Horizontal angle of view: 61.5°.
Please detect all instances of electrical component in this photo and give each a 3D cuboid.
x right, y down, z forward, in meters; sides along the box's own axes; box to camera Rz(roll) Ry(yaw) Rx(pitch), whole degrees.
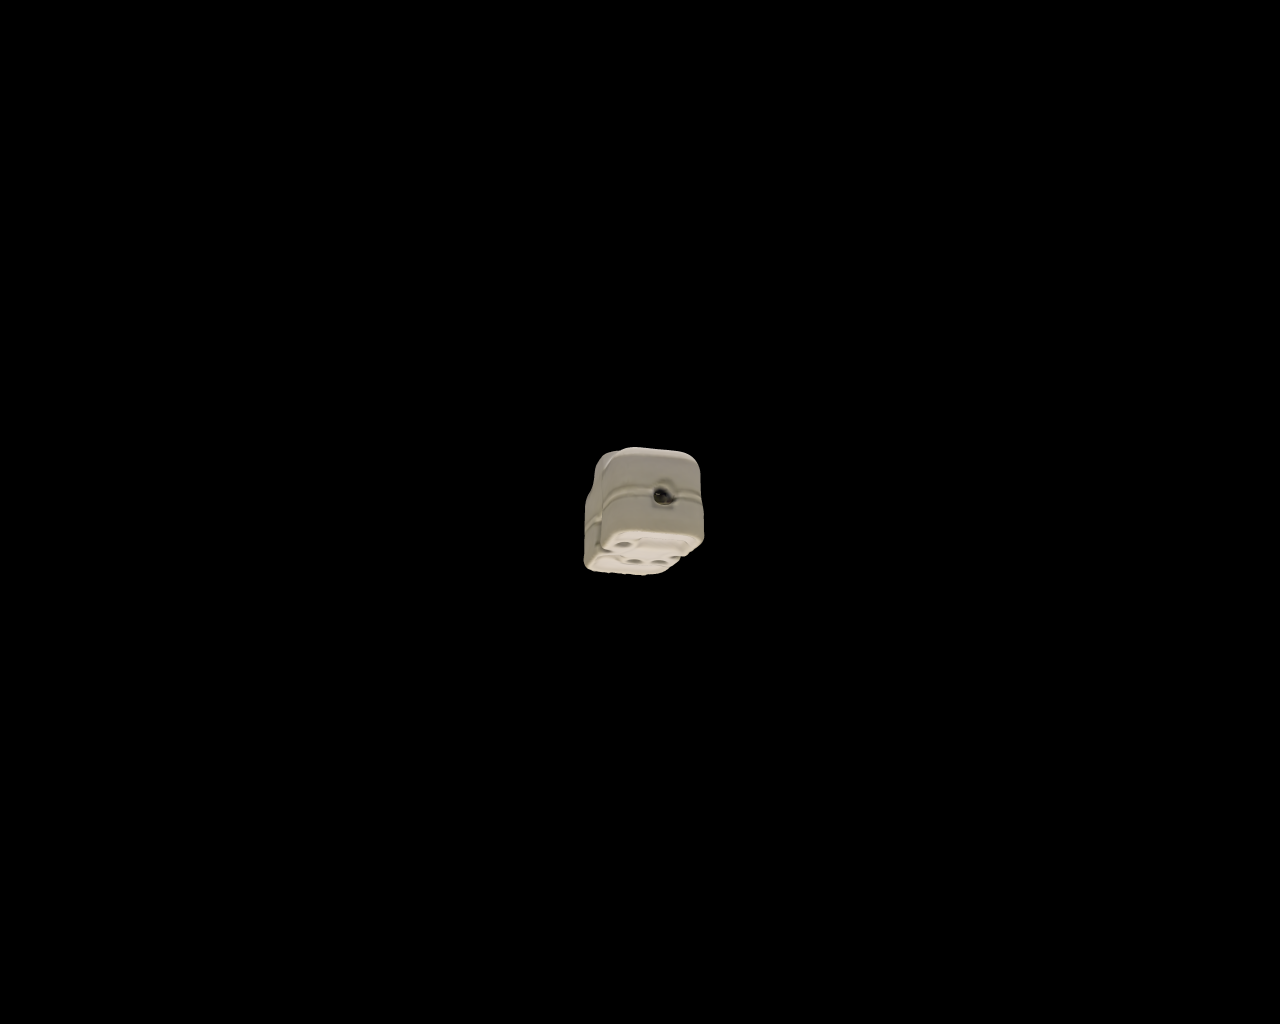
[{"bbox_3d":[0.001,-0.003,0.650,0.054,0.059,0.095,5,-19,-15],"label":"electrical component"}]
